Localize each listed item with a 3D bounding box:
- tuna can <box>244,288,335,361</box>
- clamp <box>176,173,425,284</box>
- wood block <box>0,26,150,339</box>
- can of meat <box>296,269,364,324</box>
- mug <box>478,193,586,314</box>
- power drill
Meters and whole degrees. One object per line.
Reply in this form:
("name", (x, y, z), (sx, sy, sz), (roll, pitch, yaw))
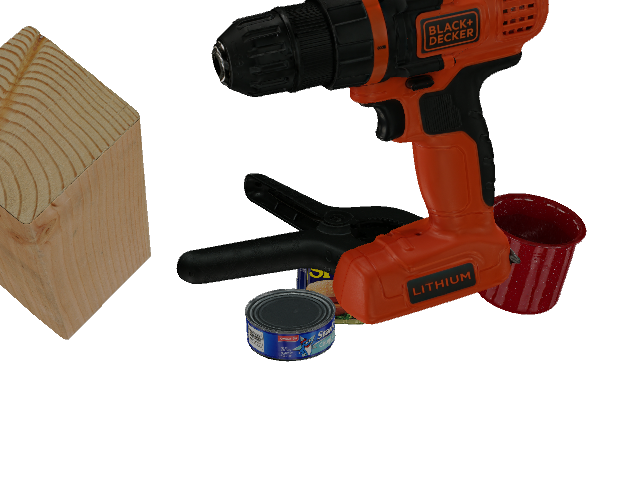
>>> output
("tuna can", (-0.028, 0.079, 1.011), (0.086, 0.034, 0.086), (-1, 25, 0))
("clamp", (0.009, -0.007, 0.833), (0.210, 0.036, 0.164), (4, 29, 8))
("wood block", (-0.171, -0.026, 0.670), (0.090, 0.090, 0.206), (39, -21, 10))
("can of meat", (0.021, 0.048, 1.214), (0.102, 0.084, 0.057), (2, 16, -2))
("mug", (0.182, 0.008, 0.991), (0.093, 0.081, 0.117), (-10, 37, -28))
("power drill", (0.039, -0.050, 0.581), (0.184, 0.188, 0.057), (-15, 31, -16))
